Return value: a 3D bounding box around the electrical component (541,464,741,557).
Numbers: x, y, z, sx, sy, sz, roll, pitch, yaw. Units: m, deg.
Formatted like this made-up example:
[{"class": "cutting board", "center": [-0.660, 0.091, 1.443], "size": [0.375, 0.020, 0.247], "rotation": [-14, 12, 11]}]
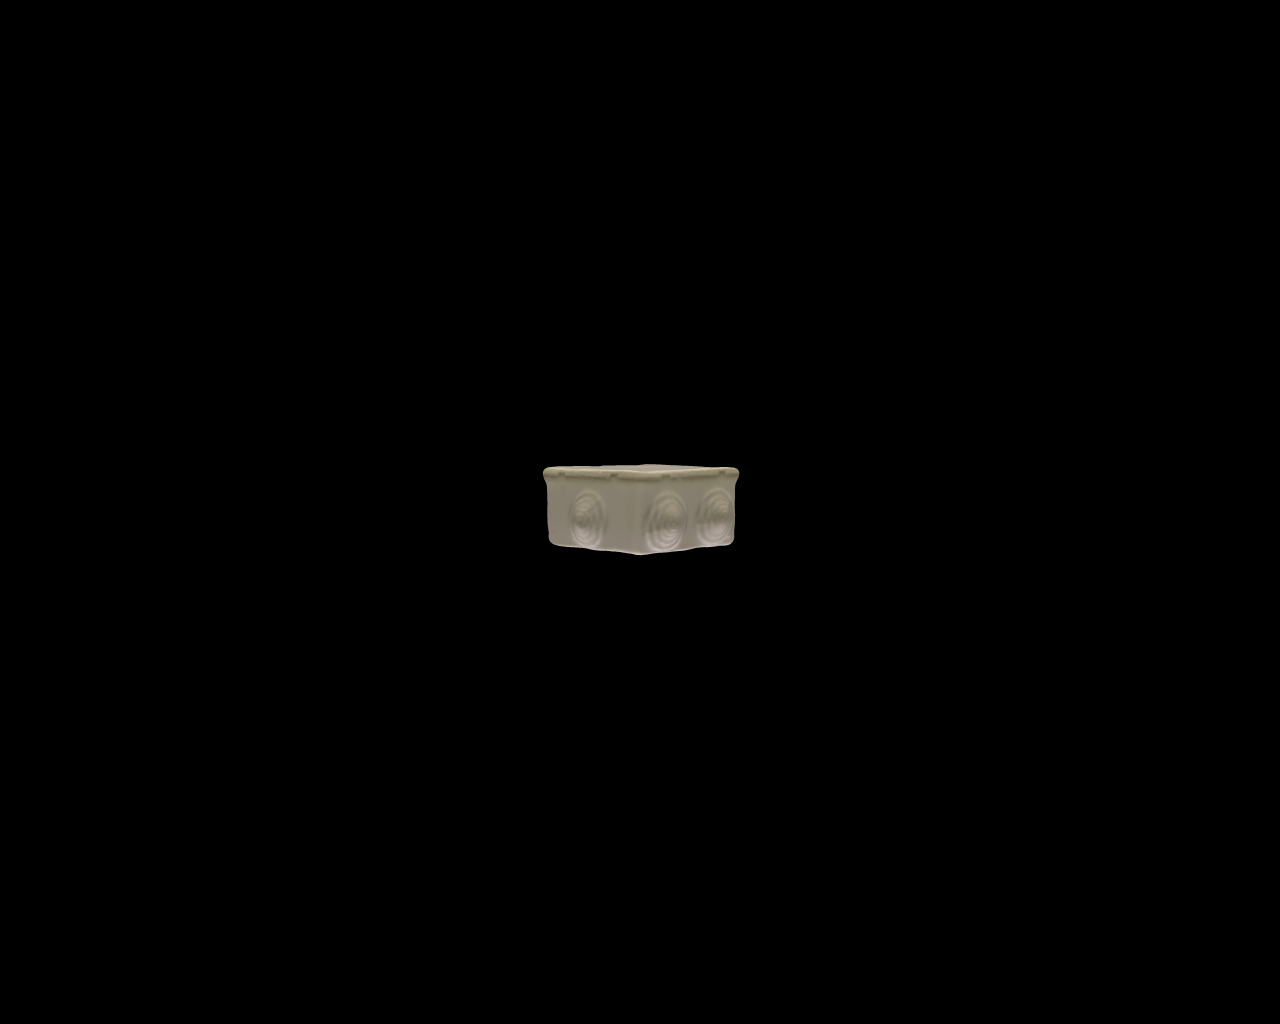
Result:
[{"class": "electrical component", "center": [0.001, -0.003, 0.650], "size": [0.100, 0.048, 0.100], "rotation": [-4, 6, -43]}]
